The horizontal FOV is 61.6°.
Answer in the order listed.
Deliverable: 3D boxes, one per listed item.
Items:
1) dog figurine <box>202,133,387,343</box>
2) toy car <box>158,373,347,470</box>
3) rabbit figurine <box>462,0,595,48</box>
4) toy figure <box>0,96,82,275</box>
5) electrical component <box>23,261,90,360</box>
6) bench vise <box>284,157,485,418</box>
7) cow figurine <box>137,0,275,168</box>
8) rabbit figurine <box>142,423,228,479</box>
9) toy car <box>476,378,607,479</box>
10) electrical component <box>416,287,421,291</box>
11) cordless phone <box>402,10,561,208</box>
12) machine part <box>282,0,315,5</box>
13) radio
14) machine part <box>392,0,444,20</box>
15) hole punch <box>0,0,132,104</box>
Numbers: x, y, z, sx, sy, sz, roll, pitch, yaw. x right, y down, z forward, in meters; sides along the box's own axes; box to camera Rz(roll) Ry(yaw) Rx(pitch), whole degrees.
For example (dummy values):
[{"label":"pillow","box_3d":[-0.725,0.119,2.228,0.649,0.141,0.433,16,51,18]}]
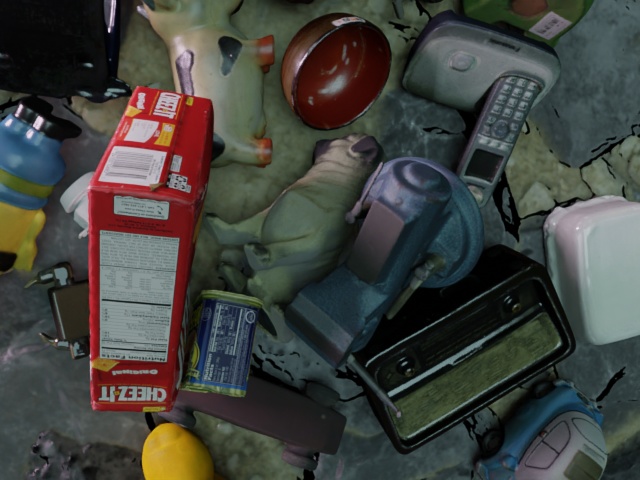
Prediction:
[{"label":"dog figurine","box_3d":[0.001,-0.001,0.549,0.190,0.121,0.172,-33,142,-26]},{"label":"toy car","box_3d":[-0.069,0.172,0.565,0.202,0.053,0.089,24,67,-13]},{"label":"rabbit figurine","box_3d":[0.228,-0.309,0.533,0.121,0.159,0.170,16,78,-2]},{"label":"toy figure","box_3d":[-0.290,-0.041,0.480,0.082,0.089,0.180,38,100,20]},{"label":"electrical component","box_3d":[-0.240,0.063,0.532,0.078,0.045,0.102,-23,104,-36]},{"label":"bench vise","box_3d":[0.082,0.013,0.496,0.240,0.129,0.223,-30,140,-44]},{"label":"cow figurine","box_3d":[-0.107,-0.166,0.511,0.127,0.085,0.194,-2,99,-14]},{"label":"rabbit figurine","box_3d":[-0.119,0.264,0.529,0.122,0.173,0.162,-31,145,-5]},{"label":"toy car","box_3d":[0.269,0.246,0.613,0.109,0.103,0.161,42,90,-13]},{"label":"electrical component","box_3d":[0.110,0.019,0.599,0.063,0.021,0.094,18,92,-12]},{"label":"cordless phone","box_3d":[0.148,-0.130,0.567,0.147,0.089,0.184,13,110,-12]},{"label":"machine part","box_3d":[-0.009,-0.314,0.498,0.179,0.056,0.179,2,86,-29]},{"label":"radio","box_3d":[0.148,0.112,0.580,0.230,0.073,0.131,-30,112,-7]},{"label":"machine part","box_3d":[0.143,-0.331,0.538,0.079,0.079,0.243,36,89,-12]},{"label":"hole punch","box_3d":[-0.242,-0.194,0.489,0.142,0.092,0.115,3,123,-13]}]
